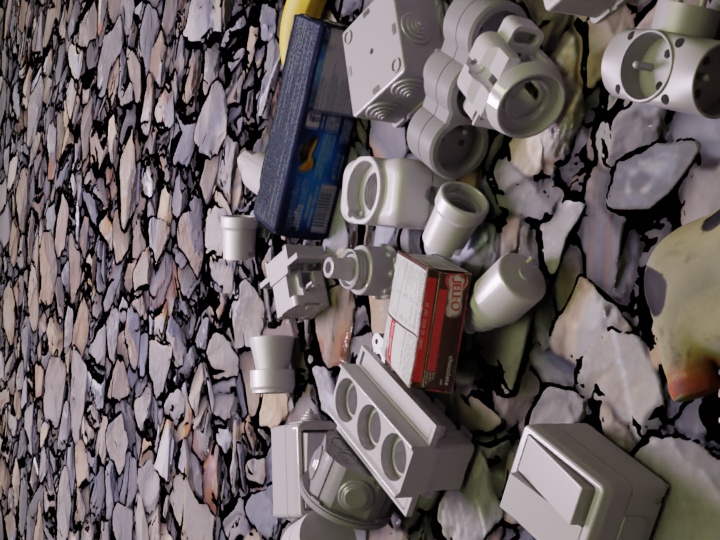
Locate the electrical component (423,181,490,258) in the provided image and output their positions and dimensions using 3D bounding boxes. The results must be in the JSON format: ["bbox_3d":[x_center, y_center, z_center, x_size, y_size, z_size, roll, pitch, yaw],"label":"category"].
[{"bbox_3d":[0.071,-0.038,0.816,0.040,0.040,0.046,65,144,40],"label":"electrical component"}]

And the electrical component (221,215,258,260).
[{"bbox_3d":[-0.130,-0.035,1.156,0.040,0.040,0.046,13,103,59],"label":"electrical component"}]

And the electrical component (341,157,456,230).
[{"bbox_3d":[0.026,-0.062,0.874,0.095,0.059,0.053,8,93,59],"label":"electrical component"}]

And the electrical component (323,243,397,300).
[{"bbox_3d":[0.000,0.000,0.908,0.048,0.062,0.048,-12,76,58],"label":"electrical component"}]

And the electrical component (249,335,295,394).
[{"bbox_3d":[-0.086,0.093,1.060,0.045,0.045,0.055,-16,73,58],"label":"electrical component"}]

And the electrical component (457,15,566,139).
[{"bbox_3d":[0.107,-0.128,0.749,0.078,0.058,0.057,-65,33,31],"label":"electrical component"}]

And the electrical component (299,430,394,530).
[{"bbox_3d":[-0.005,0.172,0.880,0.080,0.080,0.051,44,118,52],"label":"electrical component"}]

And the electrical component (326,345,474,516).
[{"bbox_3d":[0.031,0.122,0.839,0.121,0.063,0.078,44,123,53],"label":"electrical component"}]

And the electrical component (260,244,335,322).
[{"bbox_3d":[-0.059,0.014,1.026,0.081,0.042,0.063,-37,57,53],"label":"electrical component"}]

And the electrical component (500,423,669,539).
[{"bbox_3d":[0.131,0.137,0.670,0.096,0.061,0.061,38,118,55],"label":"electrical component"}]

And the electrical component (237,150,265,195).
[{"bbox_3d":[-0.098,-0.098,1.105,0.081,0.043,0.043,36,117,56],"label":"electrical component"}]

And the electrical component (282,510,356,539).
[{"bbox_3d":[-0.004,0.253,0.858,0.138,0.052,0.073,58,140,11],"label":"electrical component"}]

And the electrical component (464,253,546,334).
[{"bbox_3d":[0.098,0.021,0.762,0.078,0.040,0.040,-49,46,45],"label":"electrical component"}]

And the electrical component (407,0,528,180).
[{"bbox_3d":[0.072,-0.146,0.814,0.073,0.052,0.138,49,127,51],"label":"electrical component"}]

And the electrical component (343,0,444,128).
[{"bbox_3d":[0.029,-0.178,0.895,0.100,0.048,0.099,-35,57,53],"label":"electrical component"}]

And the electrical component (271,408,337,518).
[{"bbox_3d":[-0.038,0.170,0.952,0.061,0.062,0.096,-21,69,57],"label":"electrical component"}]

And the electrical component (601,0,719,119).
[{"bbox_3d":[0.187,-0.133,0.627,0.077,0.044,0.079,31,113,57],"label":"electrical component"}]

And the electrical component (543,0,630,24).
[{"bbox_3d":[0.153,-0.220,0.690,0.100,0.048,0.099,-36,59,55],"label":"electrical component"}]
